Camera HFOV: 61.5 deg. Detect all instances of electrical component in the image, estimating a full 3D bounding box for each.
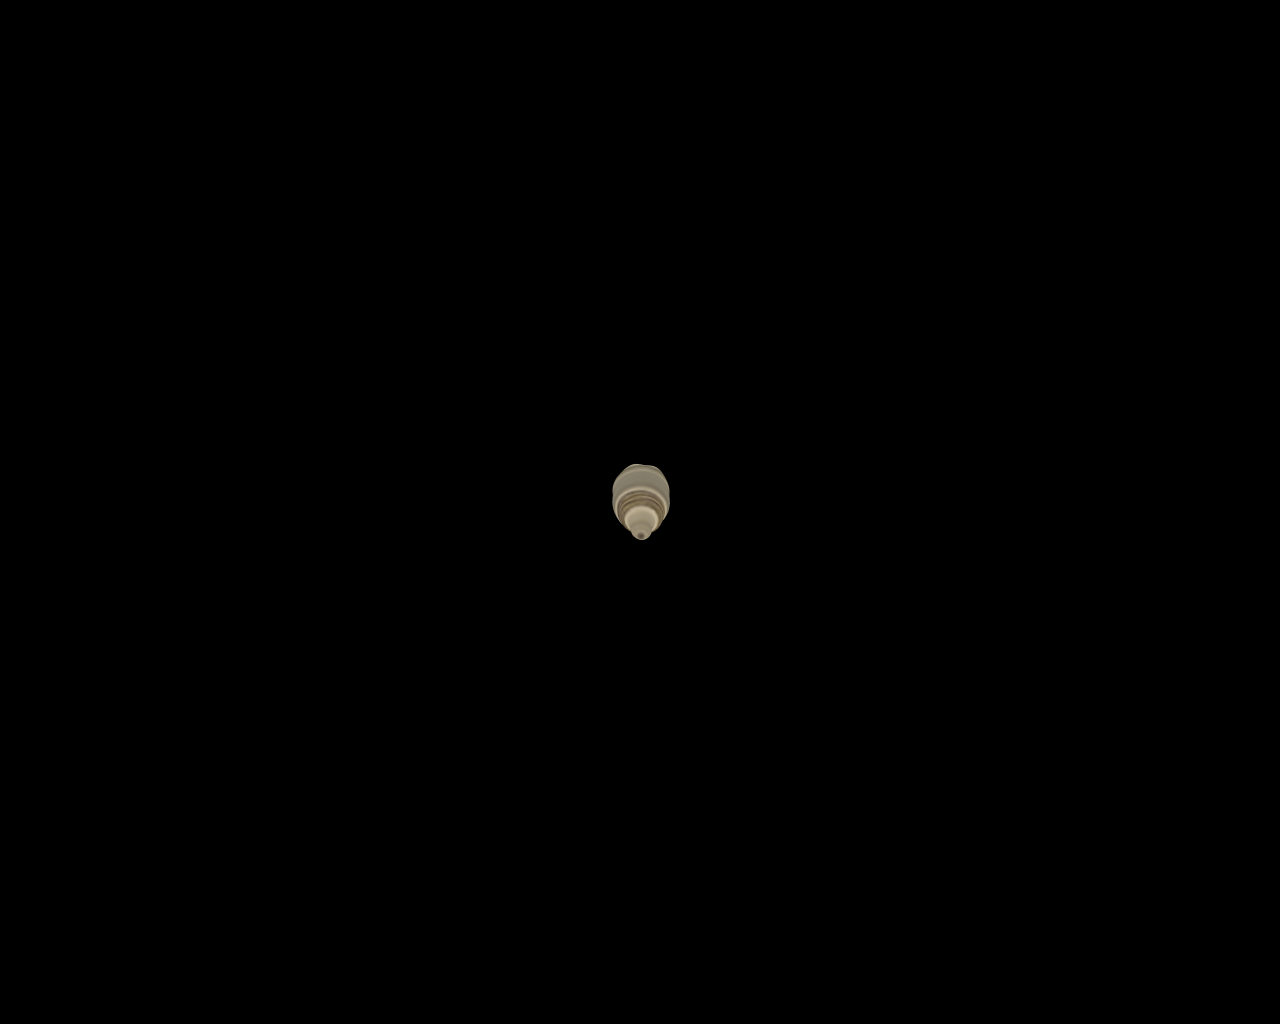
[{"bbox_3d":[0.001,-0.003,0.650,0.035,0.035,0.061,0,34,0],"label":"electrical component"}]
